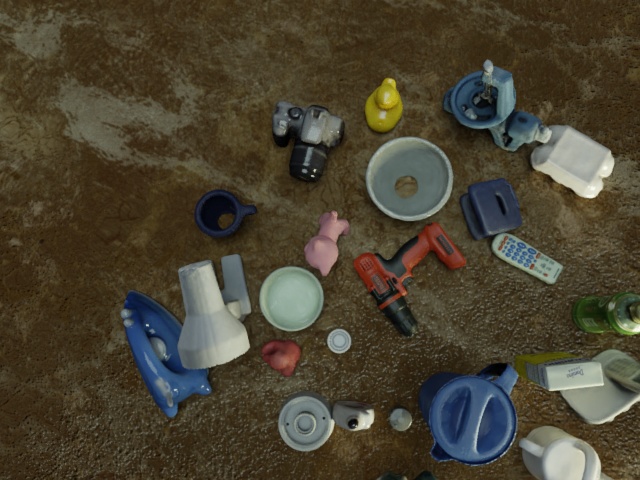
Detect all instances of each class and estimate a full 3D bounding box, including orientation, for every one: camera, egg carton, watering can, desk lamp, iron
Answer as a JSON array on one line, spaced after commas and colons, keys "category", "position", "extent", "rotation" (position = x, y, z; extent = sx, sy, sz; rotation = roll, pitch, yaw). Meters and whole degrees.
[{"category": "camera", "position": [-0.033, -0.193, 1.128], "extent": [0.143, 0.101, 0.137], "rotation": [14, 83, 4]}, {"category": "egg carton", "position": [0.493, -0.155, 1.121], "extent": [0.150, 0.069, 0.107], "rotation": [32, 84, 6]}, {"category": "watering can", "position": [0.433, 0.388, 0.983], "extent": [0.172, 0.194, 0.101], "rotation": [3, 82, 3]}, {"category": "desk lamp", "position": [-0.194, 0.122, 1.032], "extent": [0.118, 0.213, 0.203], "rotation": [-13, 82, 0]}, {"category": "iron", "position": [-0.313, 0.199, 1.061], "extent": [0.118, 0.141, 0.258], "rotation": [-33, 82, -3]}]

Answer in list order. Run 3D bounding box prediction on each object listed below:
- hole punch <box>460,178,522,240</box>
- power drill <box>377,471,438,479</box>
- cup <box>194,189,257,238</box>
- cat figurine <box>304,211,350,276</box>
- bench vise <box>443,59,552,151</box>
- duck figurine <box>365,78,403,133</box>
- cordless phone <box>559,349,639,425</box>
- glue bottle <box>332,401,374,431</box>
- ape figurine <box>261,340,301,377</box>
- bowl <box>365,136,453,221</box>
[{"category": "hole punch", "position": [0.334, -0.065, 1.103], "extent": [0.101, 0.091, 0.108], "rotation": [-18, 82, -1]}, {"category": "power drill", "position": [0.112, 0.478, 0.974], "extent": [0.230, 0.208, 0.075], "rotation": [-42, 82, -4]}, {"category": "cup", "position": [-0.176, -0.047, 1.115], "extent": [0.117, 0.095, 0.092], "rotation": [-8, 82, 1]}, {"category": "cat figurine", "position": [0.010, 0.004, 1.090], "extent": [0.067, 0.118, 0.128], "rotation": [19, 83, 5]}, {"category": "bench vise", "position": [0.343, -0.261, 1.065], "extent": [0.207, 0.220, 0.121], "rotation": [13, 82, 4]}, {"category": "duck figurine", "position": [0.129, -0.272, 1.142], "extent": [0.077, 0.086, 0.105], "rotation": [13, 82, 4]}, {"category": "cordless phone", "position": [0.520, 0.263, 1.002], "extent": [0.147, 0.185, 0.094], "rotation": [-37, 82, -3]}, {"category": "glue bottle", "position": [0.060, 0.316, 1.016], "extent": [0.078, 0.173, 0.037], "rotation": [1, 82, 3]}, {"category": "ape figurine", "position": [-0.073, 0.222, 1.075], "extent": [0.076, 0.092, 0.078], "rotation": [-24, 82, -1]}, {"category": "bowl", "position": [0.171, -0.113, 1.123], "extent": [0.167, 0.075, 0.167], "rotation": [0, 82, 2]}]
